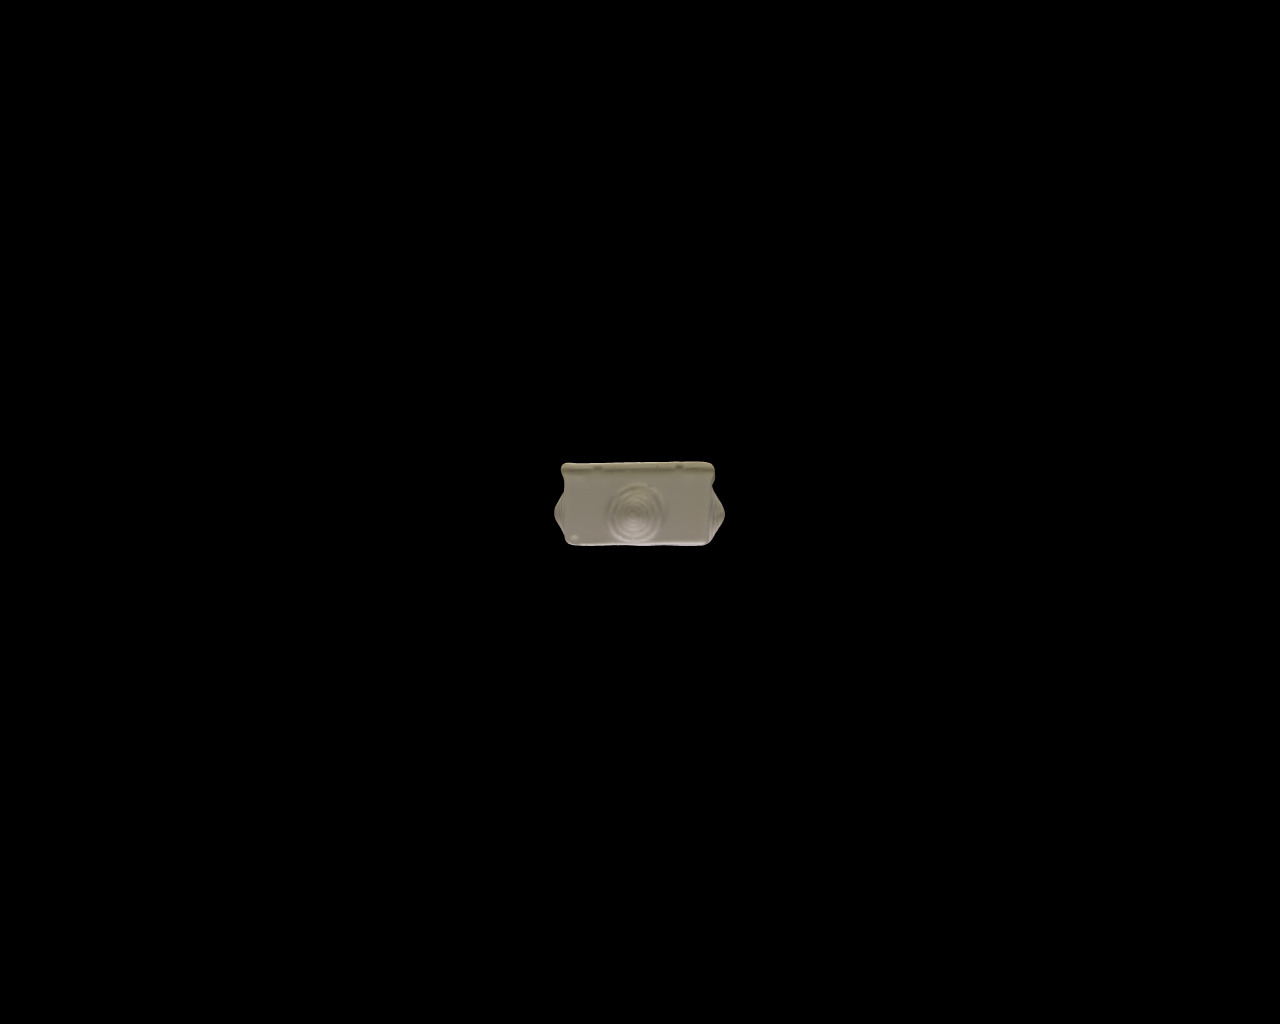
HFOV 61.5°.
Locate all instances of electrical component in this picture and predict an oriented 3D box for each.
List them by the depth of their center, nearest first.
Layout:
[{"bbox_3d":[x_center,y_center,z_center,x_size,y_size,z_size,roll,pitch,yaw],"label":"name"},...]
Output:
[{"bbox_3d":[0.001,-0.003,0.650,0.100,0.048,0.099,0,-2,4],"label":"electrical component"}]
